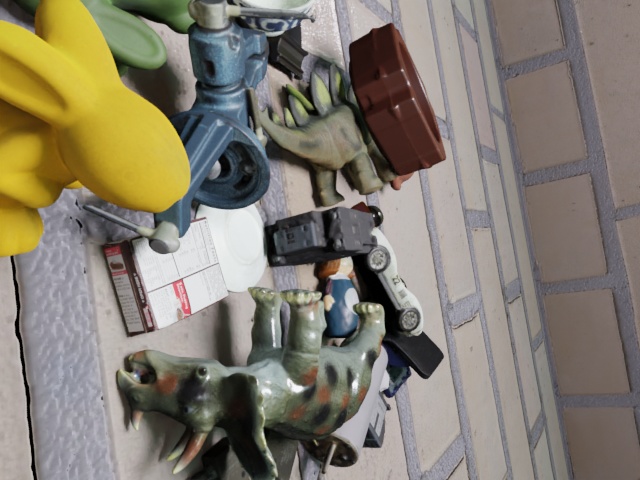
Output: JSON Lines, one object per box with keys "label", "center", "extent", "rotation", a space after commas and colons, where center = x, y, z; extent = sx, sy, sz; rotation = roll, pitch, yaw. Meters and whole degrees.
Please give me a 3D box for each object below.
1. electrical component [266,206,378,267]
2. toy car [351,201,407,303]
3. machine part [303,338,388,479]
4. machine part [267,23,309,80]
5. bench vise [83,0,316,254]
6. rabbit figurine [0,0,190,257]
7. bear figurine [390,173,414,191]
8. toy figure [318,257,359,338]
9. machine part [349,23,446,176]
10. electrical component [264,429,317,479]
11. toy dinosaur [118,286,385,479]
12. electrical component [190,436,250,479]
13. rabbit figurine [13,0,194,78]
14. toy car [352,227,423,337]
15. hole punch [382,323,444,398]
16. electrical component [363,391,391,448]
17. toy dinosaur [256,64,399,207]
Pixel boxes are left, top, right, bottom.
{"label": "electrical component", "center": [-0.001, -0.002, 0.705], "extent": [0.134, 0.115, 0.058], "rotation": [2, 74, -59]}
{"label": "toy car", "center": [0.085, 0.035, 0.905], "extent": [0.089, 0.053, 0.202], "rotation": [-34, 110, -36]}
{"label": "machine part", "center": [0.039, 0.217, 0.741], "extent": [0.079, 0.079, 0.243], "rotation": [62, 33, -27]}
{"label": "machine part", "center": [-0.051, -0.315, 0.802], "extent": [0.084, 0.039, 0.139], "rotation": [14, 70, -51]}
{"label": "bench vise", "center": [-0.104, -0.095, 0.503], "extent": [0.223, 0.129, 0.241], "rotation": [110, -2, -48]}
{"label": "rabbit figurine", "center": [-0.167, -0.073, 0.356], "extent": [0.122, 0.173, 0.162], "rotation": [-57, 154, -50]}
{"label": "bear figurine", "center": [0.159, -0.204, 1.037], "extent": [0.195, 0.132, 0.120], "rotation": [68, 18, -6]}
{"label": "toy figure", "center": [0.027, 0.066, 0.791], "extent": [0.064, 0.058, 0.154], "rotation": [76, 11, -73]}
{"label": "machine part", "center": [0.122, -0.218, 0.857], "extent": [0.200, 0.087, 0.201], "rotation": [49, 27, -43]}
{"label": "electrical component", "center": [-0.044, 0.244, 0.620], "extent": [0.078, 0.045, 0.102], "rotation": [60, 35, -32]}
{"label": "toy dinosaur", "center": [-0.011, 0.155, 0.598], "extent": [0.404, 0.131, 0.192], "rotation": [20, 77, -53]}
{"label": "electrical component", "center": [-0.095, 0.242, 0.555], "extent": [0.094, 0.021, 0.063], "rotation": [-25, 102, -60]}
{"label": "rabbit figurine", "center": [-0.197, -0.227, 0.480], "extent": [0.170, 0.121, 0.158], "rotation": [-33, 117, -39]}
{"label": "toy car", "center": [0.100, 0.066, 0.833], "extent": [0.056, 0.074, 0.201], "rotation": [-37, 111, -20]}
{"label": "hole punch", "center": [0.134, 0.194, 0.922], "extent": [0.116, 0.092, 0.142], "rotation": [51, 31, 12]}
{"label": "electrical component", "center": [0.060, 0.270, 0.790], "extent": [0.074, 0.048, 0.119], "rotation": [64, 31, -23]}
{"label": "toy dinosaur", "center": [0.019, -0.153, 0.810], "extent": [0.198, 0.105, 0.471], "rotation": [68, 22, -4]}
